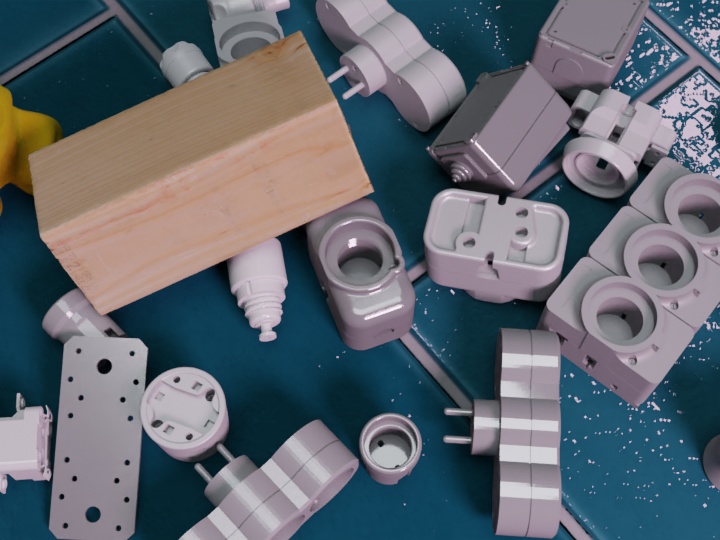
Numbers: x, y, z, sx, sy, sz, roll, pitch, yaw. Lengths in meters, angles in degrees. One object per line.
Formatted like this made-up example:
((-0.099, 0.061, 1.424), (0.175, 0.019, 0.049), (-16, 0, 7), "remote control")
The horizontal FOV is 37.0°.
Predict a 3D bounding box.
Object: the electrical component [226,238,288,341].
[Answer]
((-0.071, 0.012, 0.757), (0.040, 0.040, 0.078), (-10, 67, -4), "electrical component")

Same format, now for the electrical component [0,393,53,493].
((-0.237, 0.116, 0.711), (0.064, 0.042, 0.081), (-3, 67, -3), "electrical component")

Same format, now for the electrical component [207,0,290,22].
((-0.087, -0.208, 0.852), (0.062, 0.043, 0.043), (-18, 68, -9), "electrical component")

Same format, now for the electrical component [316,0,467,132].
((0.010, -0.158, 0.825), (0.074, 0.052, 0.138), (-37, 72, -15), "electrical component")

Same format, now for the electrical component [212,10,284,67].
((-0.079, -0.150, 0.807), (0.050, 0.055, 0.089), (-12, 50, -5), "electrical component")

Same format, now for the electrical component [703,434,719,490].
((0.253, 0.120, 0.701), (0.045, 0.055, 0.045), (-1, 66, 1), "electrical component")

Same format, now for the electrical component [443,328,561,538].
((0.092, 0.104, 0.709), (0.074, 0.052, 0.138), (3, 66, 2), "electrical component")

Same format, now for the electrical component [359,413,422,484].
((0.020, 0.119, 0.706), (0.040, 0.046, 0.040), (0, 66, 0), "electrical component")

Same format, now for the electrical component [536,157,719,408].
((0.204, 0.005, 0.748), (0.089, 0.061, 0.150), (37, 71, 15), "electrical component")

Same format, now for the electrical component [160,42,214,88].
((-0.126, -0.145, 0.830), (0.035, 0.035, 0.061), (-33, 73, -13), "electrical component")

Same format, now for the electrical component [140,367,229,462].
((-0.114, 0.098, 0.716), (0.055, 0.047, 0.055), (0, 66, 0), "electrical component")

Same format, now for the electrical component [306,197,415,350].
((0.000, 0.000, 0.752), (0.054, 0.059, 0.095), (-19, 68, -8), "electrical component")

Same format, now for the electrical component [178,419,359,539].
((-0.075, 0.145, 0.692), (0.138, 0.052, 0.074), (-41, 72, -16), "electrical component")

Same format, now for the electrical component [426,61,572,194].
((0.100, -0.094, 0.783), (0.061, 0.062, 0.096), (43, 71, -22), "electrical component")

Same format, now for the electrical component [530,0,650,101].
((0.178, -0.180, 0.834), (0.062, 0.061, 0.096), (26, 61, 11), "electrical component")

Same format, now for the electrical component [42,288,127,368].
((-0.190, 0.041, 0.746), (0.046, 0.040, 0.040), (42, 73, 10), "electrical component")

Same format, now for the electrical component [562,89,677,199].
((0.185, -0.090, 0.793), (0.078, 0.058, 0.057), (28, 66, 12), "electrical component")

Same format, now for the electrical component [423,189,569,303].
((0.095, -0.015, 0.754), (0.095, 0.059, 0.053), (10, 63, 12), "electrical component")
